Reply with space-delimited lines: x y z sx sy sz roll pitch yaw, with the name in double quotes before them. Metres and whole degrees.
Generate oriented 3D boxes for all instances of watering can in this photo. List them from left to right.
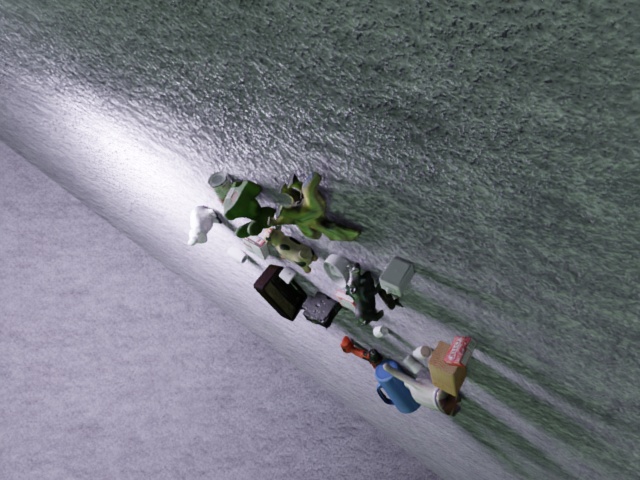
"watering can" 0.413 0.590 2.026 0.343 0.105 0.224 39 159 -30

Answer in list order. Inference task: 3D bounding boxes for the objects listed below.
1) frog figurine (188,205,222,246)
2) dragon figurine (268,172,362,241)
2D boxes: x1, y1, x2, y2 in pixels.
"frog figurine" -0.463 -0.049 1.969 0.123 0.162 0.135 38 157 -1
"dragon figurine" 0.004 -0.069 1.369 0.241 0.124 0.407 24 164 -18
